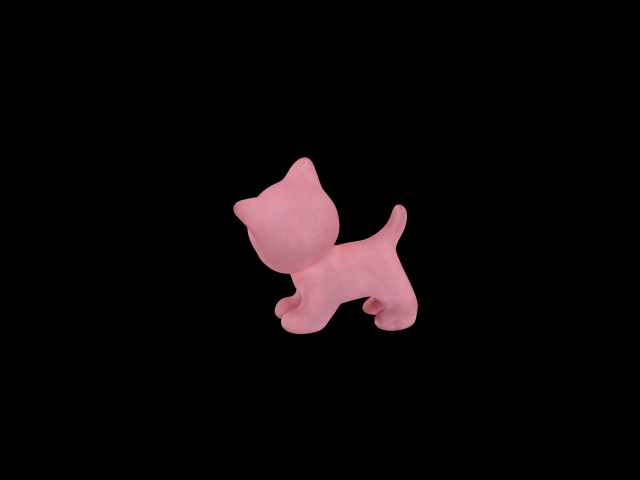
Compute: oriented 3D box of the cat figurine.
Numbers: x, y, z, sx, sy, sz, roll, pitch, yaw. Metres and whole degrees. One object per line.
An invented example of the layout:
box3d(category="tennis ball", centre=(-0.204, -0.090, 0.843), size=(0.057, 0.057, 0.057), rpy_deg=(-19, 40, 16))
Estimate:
box3d(category="cat figurine", centre=(0.004, 0.001, 0.400), size=(0.128, 0.118, 0.067), rpy_deg=(-1, 7, -11))
